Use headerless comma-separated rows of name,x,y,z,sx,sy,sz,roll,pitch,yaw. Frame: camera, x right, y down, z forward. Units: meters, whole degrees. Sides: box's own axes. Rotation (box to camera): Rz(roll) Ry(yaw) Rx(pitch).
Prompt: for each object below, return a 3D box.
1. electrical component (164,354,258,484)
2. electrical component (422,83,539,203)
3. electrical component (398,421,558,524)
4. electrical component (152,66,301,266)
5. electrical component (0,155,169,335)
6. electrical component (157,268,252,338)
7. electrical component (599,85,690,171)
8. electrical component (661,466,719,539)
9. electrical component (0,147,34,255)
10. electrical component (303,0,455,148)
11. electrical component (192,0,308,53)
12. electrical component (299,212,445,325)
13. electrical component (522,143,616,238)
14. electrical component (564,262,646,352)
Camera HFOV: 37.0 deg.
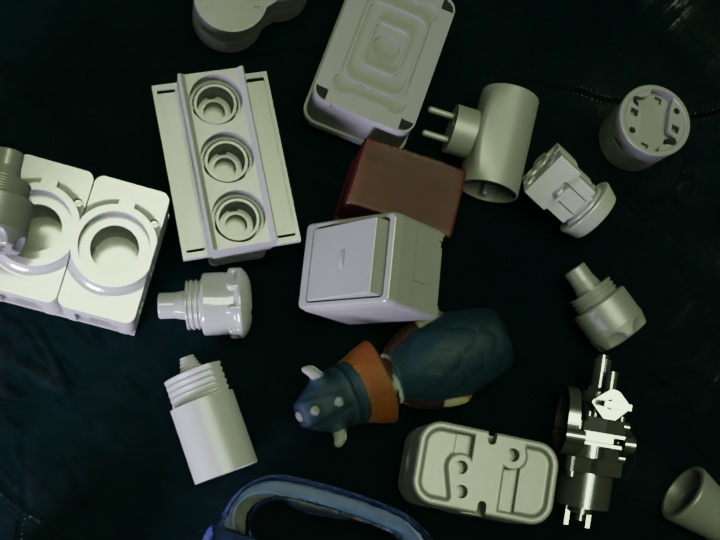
electrical component,-0.101,0.095,0.707,0.043,0.043,0.081,-18,81,-14
electrical component,0.085,-0.097,0.784,0.079,0.043,0.077,16,75,-7
electrical component,0.077,0.137,0.723,0.095,0.059,0.053,13,76,-8
electrical component,-0.092,-0.068,0.735,0.079,0.063,0.121,-10,80,-13
electrical component,-0.209,-0.022,0.703,0.150,0.061,0.089,16,75,-7
electrical component,-0.104,0.023,0.723,0.062,0.048,0.048,-2,78,-4
electrical component,0.212,-0.104,0.808,0.055,0.047,0.055,2,77,-10
electrical component,0.252,0.175,0.758,0.065,0.044,0.044,36,74,-6
electrical component,-0.219,-0.043,0.650,0.043,0.043,0.062,11,74,-8
electrical component,0.013,-0.148,0.775,0.078,0.057,0.113,21,75,-5
electrical component,-0.057,-0.216,0.768,0.138,0.073,0.052,-36,86,-16
electrical component,0.000,0.000,0.724,0.061,0.096,0.061,20,71,-46
electrical component,0.152,-0.056,0.783,0.055,0.066,0.048,42,108,-8
electrical component,0.172,0.024,0.774,0.043,0.043,0.062,-34,85,-16
